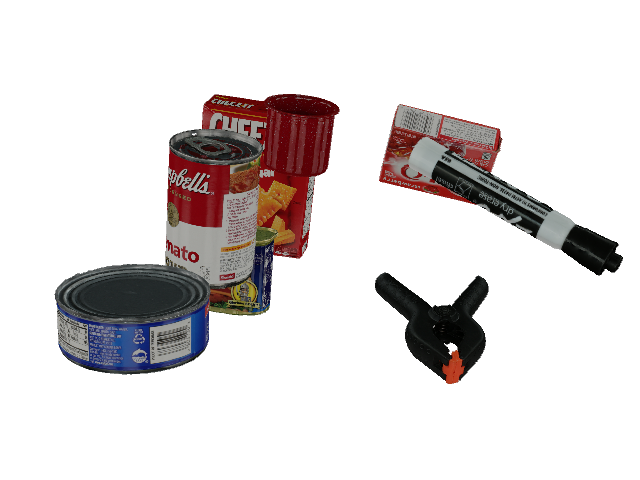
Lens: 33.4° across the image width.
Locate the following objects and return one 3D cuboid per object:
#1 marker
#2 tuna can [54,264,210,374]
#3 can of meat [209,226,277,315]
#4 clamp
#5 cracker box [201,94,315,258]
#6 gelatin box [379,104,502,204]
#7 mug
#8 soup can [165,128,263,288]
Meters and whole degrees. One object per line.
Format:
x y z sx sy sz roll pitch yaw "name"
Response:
0.100 -0.018 0.550 0.121 0.020 0.020 32 12 20 "marker"
-0.104 0.043 0.599 0.086 0.034 0.086 2 18 -1 "tuna can"
-0.099 0.028 1.110 0.102 0.084 0.057 8 16 13 "can of meat"
0.131 0.081 1.079 0.120 0.039 0.171 -8 34 -9 "clamp"
-0.092 -0.090 1.543 0.164 0.214 0.072 9 21 7 "cracker box"
0.099 -0.070 0.887 0.089 0.030 0.073 15 -34 3 "gelatin box"
-0.022 -0.132 1.326 0.093 0.081 0.117 17 25 21 "mug"
-0.080 -0.024 0.789 0.068 0.102 0.068 5 24 -2 "soup can"
